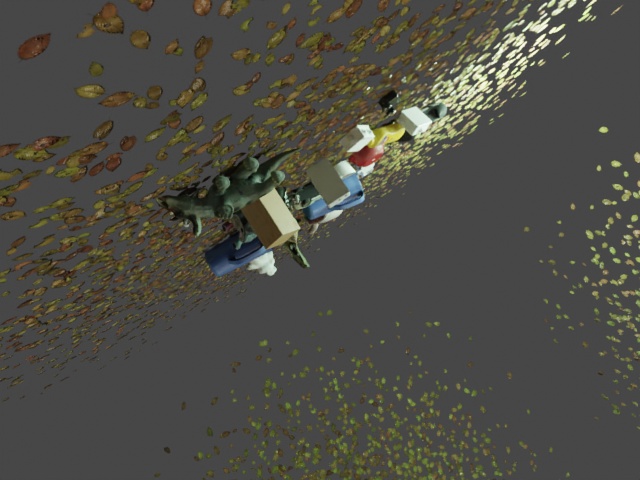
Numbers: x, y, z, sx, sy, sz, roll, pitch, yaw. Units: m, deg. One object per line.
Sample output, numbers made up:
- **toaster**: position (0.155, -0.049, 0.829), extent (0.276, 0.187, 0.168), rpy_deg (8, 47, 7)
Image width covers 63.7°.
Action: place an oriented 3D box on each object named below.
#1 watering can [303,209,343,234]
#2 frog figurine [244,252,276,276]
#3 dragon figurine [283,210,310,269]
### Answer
- **watering can**: position (0.007, -0.115, 2.288), extent (0.342, 0.105, 0.226), rpy_deg (-47, 164, 32)
- **frog figurine**: position (-0.268, 0.093, 2.292), extent (0.138, 0.161, 0.121), rpy_deg (-30, 168, -18)
- **dragon figurine**: position (-0.103, 0.005, 2.007), extent (0.123, 0.241, 0.412), rpy_deg (-36, -167, -8)
